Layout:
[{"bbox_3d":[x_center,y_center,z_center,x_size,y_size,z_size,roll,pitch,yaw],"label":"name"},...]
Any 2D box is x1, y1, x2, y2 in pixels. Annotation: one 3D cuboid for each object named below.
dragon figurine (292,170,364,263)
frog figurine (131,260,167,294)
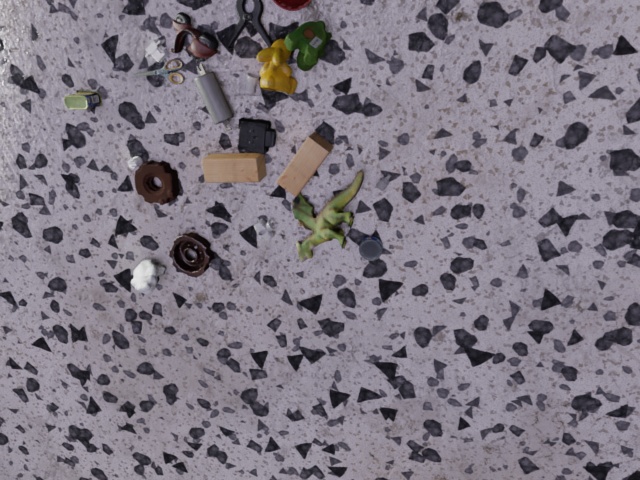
[{"bbox_3d":[0.006,-0.093,1.850,0.243,0.124,0.403,20,113,14],"label":"dragon figurine"},{"bbox_3d":[-0.707,0.156,2.075,0.136,0.162,0.122,-27,103,21],"label":"frog figurine"}]
